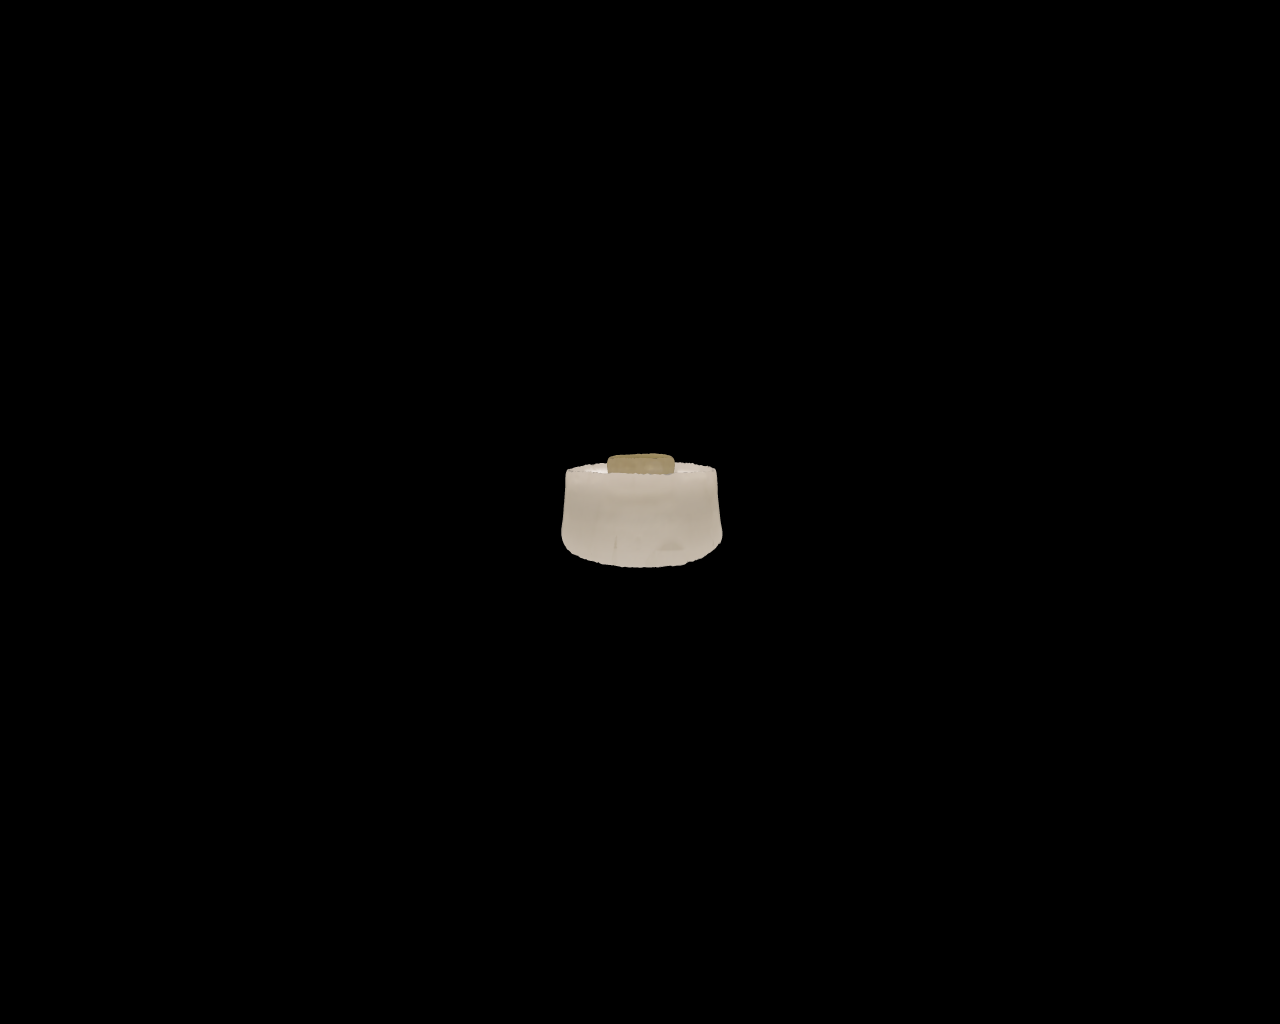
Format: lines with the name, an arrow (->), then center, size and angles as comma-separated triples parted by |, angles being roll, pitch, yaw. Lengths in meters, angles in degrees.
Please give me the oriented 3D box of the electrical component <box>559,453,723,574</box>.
electrical component -> 0.001, -0.003, 0.650 | 0.099, 0.064, 0.099 | 0, 7, 0
